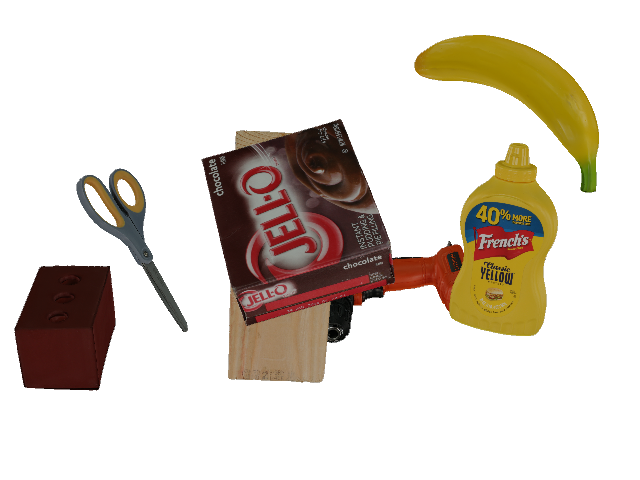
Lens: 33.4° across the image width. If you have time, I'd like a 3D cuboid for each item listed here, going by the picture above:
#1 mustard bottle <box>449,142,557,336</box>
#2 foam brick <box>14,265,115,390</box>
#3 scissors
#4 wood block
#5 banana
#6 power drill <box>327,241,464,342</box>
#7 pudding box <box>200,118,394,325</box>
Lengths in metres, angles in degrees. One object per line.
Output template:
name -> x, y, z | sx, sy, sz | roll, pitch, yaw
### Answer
mustard bottle -> 0.188, -0.003, 1.077 | 0.096, 0.192, 0.058 | 12, 19, 21
foam brick -> -0.175, 0.060, 0.739 | 0.053, 0.051, 0.078 | 0, 32, -2
scissors -> -0.194, 0.001, 1.194 | 0.016, 0.201, 0.096 | -27, 20, 35
wood block -> -0.035, 0.016, 0.951 | 0.090, 0.206, 0.091 | 3, 28, -4
banana -> 0.143, -0.115, 0.803 | 0.037, 0.070, 0.198 | 2, 32, -44
power drill -> 0.079, 0.057, 1.228 | 0.187, 0.057, 0.184 | -1, 28, -1
pudding box -> -0.015, -0.013, 0.620 | 0.090, 0.039, 0.113 | -16, 46, -3
